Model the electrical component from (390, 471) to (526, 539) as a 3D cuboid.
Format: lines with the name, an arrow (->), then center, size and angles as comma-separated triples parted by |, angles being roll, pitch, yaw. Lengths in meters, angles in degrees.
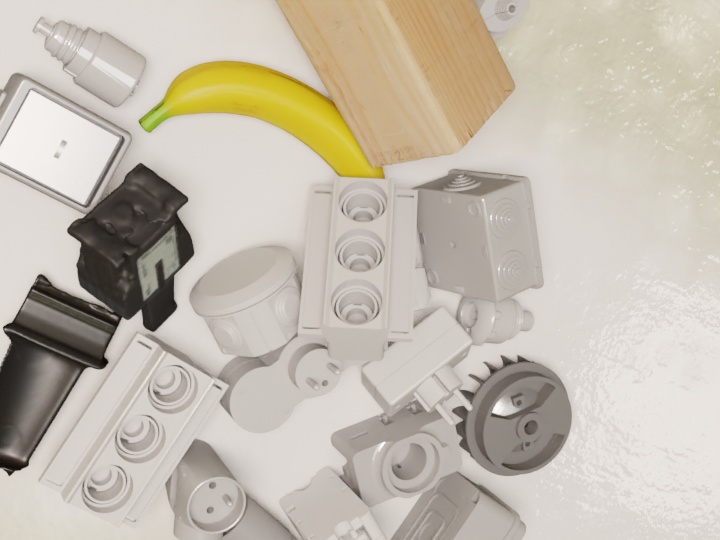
electrical component -> 0.074, 0.230, 0.888 | 0.057, 0.078, 0.113 | 36, 86, -23

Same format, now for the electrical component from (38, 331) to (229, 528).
electrical component -> -0.162, 0.110, 0.765 | 0.079, 0.063, 0.121 | 34, 87, -26

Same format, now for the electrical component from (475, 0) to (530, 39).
electrical component -> 0.092, -0.193, 0.795 | 0.043, 0.081, 0.043 | -6, 104, -22

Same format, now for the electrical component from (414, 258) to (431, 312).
electrical component -> 0.030, 0.004, 0.837 | 0.043, 0.043, 0.062 | -11, 87, -21

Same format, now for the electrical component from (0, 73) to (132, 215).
electrical component -> -0.206, -0.085, 0.701 | 0.096, 0.061, 0.061 | 29, 90, -27

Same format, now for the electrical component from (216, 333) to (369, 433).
electrical component -> -0.037, 0.071, 0.804 | 0.138, 0.074, 0.052 | -35, 114, -13

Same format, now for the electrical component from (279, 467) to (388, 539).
electrical component -> -0.017, 0.203, 0.835 | 0.050, 0.089, 0.055 | -34, 113, -13

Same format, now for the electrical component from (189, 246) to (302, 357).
electrical component -> -0.078, 0.022, 0.773 | 0.080, 0.080, 0.051 | -31, 118, -14

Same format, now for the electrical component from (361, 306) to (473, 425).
electrical component -> 0.056, 0.086, 0.844 | 0.083, 0.047, 0.075 | -37, 75, -12

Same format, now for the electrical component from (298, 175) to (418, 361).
electrical component -> 0.000, 0.000, 0.777 | 0.079, 0.063, 0.121 | 3, 61, 2

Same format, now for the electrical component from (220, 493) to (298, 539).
electrical component -> -0.076, 0.213, 0.838 | 0.043, 0.043, 0.081 | -47, 116, -7

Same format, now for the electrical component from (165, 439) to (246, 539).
electrical component -> -0.117, 0.175, 0.792 | 0.043, 0.077, 0.079 | 2, 101, -24

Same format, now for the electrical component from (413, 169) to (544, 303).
electrical component -> 0.088, -0.026, 0.824 | 0.048, 0.100, 0.099 | -22, 111, -32

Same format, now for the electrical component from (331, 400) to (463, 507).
electrical component -> 0.031, 0.147, 0.862 | 0.089, 0.056, 0.050 | -19, 109, -19

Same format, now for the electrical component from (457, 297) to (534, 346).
electrical component -> 0.114, 0.039, 0.881 | 0.062, 0.048, 0.048 | 7, 99, -32

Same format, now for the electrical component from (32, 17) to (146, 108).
electrical component -> -0.179, -0.141, 0.712 | 0.078, 0.040, 0.040 | 31, 88, -26
